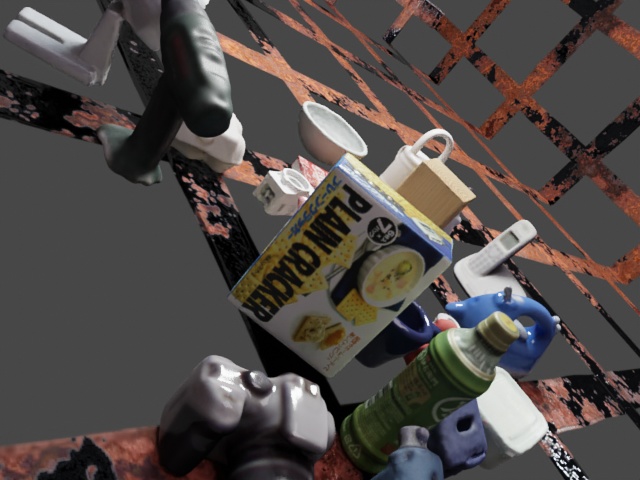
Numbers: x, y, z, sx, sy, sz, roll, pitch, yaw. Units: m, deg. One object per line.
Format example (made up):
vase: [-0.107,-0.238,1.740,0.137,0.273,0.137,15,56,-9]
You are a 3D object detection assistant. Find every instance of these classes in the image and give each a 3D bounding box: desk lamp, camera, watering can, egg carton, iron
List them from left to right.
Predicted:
desk lamp: [-0.285,-0.321,0.790,0.204,0.213,0.117,27,29,-28]
egg carton: [-0.182,-0.166,0.856,0.151,0.069,0.107,25,30,-32]
camera: [-0.049,0.176,0.464,0.143,0.100,0.136,30,28,-23]
watering can: [0.220,-0.156,1.260,0.101,0.194,0.172,5,44,-52]
iron: [0.345,0.157,1.000,0.259,0.141,0.118,23,31,-35]

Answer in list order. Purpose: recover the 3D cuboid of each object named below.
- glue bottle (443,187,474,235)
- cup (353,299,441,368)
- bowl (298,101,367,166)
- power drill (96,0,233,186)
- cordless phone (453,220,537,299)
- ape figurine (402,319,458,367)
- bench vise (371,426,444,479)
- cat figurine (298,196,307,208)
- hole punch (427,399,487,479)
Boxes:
glue bottle: [0.238,-0.038,1.122,0.078,0.173,0.037,32,27,-20]
cup: [0.094,0.126,0.751,0.118,0.095,0.091,27,29,-28]
bowl: [0.013,-0.207,1.189,0.168,0.074,0.167,33,27,-18]
power drill: [-0.191,-0.182,0.706,0.076,0.208,0.229,11,39,-47]
cordless phone: [0.372,0.058,1.144,0.094,0.185,0.147,13,37,-45]
ape figurine: [0.160,0.148,0.814,0.078,0.092,0.076,19,33,-39]
bench vise: [0.109,0.232,0.459,0.122,0.219,0.207,15,36,-43]
cat figurine: [0.007,0.003,0.798,0.127,0.117,0.067,49,26,16]
hole punch: [0.157,0.225,0.689,0.109,0.091,0.101,8,41,-49]
